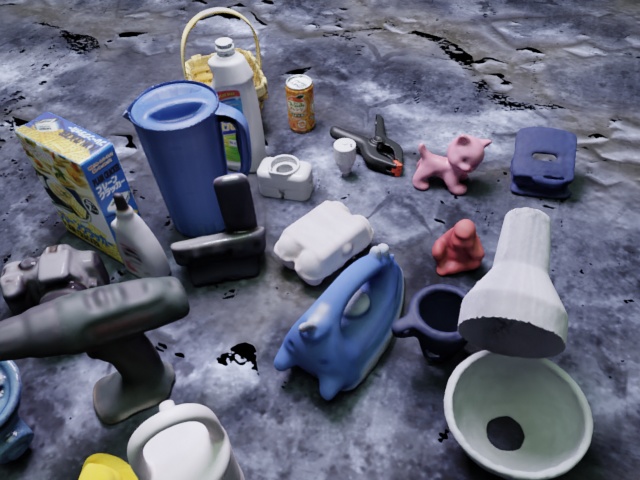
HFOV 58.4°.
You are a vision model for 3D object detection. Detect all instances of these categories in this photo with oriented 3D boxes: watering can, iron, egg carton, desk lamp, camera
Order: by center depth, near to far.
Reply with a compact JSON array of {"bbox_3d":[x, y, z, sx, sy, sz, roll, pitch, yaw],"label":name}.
[{"bbox_3d":[-0.137,0.241,0.609,0.172,0.194,0.101,30,55,28],"label":"watering can"},{"bbox_3d":[0.241,0.077,0.726,0.117,0.214,0.203,11,48,14],"label":"desk lamp"},{"bbox_3d":[0.046,0.082,0.784,0.118,0.141,0.259,25,53,25],"label":"iron"},{"bbox_3d":[-0.394,0.082,0.841,0.143,0.101,0.136,-12,47,-7],"label":"camera"},{"bbox_3d":[0.008,0.003,0.911,0.107,0.069,0.150,34,57,31],"label":"egg carton"}]

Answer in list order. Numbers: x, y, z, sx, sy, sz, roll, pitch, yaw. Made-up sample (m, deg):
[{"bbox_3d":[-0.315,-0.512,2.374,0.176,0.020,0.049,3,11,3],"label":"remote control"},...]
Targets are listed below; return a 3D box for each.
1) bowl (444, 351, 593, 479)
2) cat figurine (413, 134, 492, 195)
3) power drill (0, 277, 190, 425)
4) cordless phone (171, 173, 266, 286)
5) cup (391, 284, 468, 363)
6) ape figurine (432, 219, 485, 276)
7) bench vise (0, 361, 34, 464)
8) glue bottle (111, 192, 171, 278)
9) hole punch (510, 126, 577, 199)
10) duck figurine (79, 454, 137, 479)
[{"bbox_3d":[0.231,0.218,0.689,0.167,0.075,0.167,-2,46,2],"label":"bowl"},{"bbox_3d":[0.231,-0.145,1.004,0.127,0.118,0.067,7,48,11],"label":"cat figurine"},{"bbox_3d":[-0.265,0.137,0.706,0.230,0.209,0.075,-24,49,-18],"label":"power drill"},{"bbox_3d":[-0.160,-0.026,0.870,0.147,0.185,0.094,-13,47,-8],"label":"cordless phone"},{"bbox_3d":[0.151,0.125,0.769,0.118,0.095,0.091,-15,47,-10],"label":"cup"},{"bbox_3d":[0.216,0.006,0.879,0.077,0.092,0.076,24,52,24],"label":"ape figurine"},{"bbox_3d":[-0.459,0.166,0.683,0.207,0.220,0.121,14,49,16],"label":"bench vise"},{"bbox_3d":[-0.282,-0.007,0.868,0.078,0.173,0.037,18,50,20],"label":"glue bottle"},{"bbox_3d":[0.392,-0.136,1.002,0.108,0.091,0.101,8,48,11],"label":"hole punch"},{"bbox_3d":[-0.246,0.283,0.651,0.078,0.086,0.104,-27,51,-20],"label":"duck figurine"}]
